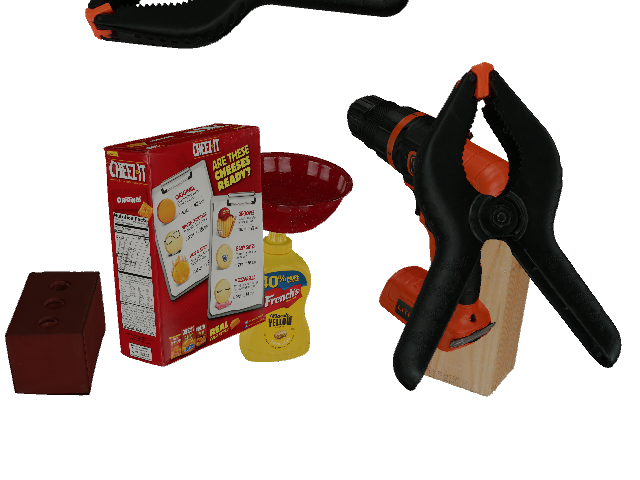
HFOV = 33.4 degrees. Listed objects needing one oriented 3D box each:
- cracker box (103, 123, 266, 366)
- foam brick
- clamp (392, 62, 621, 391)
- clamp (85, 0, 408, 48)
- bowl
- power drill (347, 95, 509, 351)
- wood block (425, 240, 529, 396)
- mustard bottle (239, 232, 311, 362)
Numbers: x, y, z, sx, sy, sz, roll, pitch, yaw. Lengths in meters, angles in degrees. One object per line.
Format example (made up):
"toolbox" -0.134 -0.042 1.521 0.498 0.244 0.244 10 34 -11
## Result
"cracker box" -0.133 -0.001 1.077 0.072 0.214 0.163 8 18 35
"foam brick" -0.183 0.064 0.743 0.053 0.051 0.078 0 32 -2
"clamp" 0.081 -0.003 0.558 0.120 0.171 0.039 -14 -5 -13
"clamp" -0.055 -0.181 0.724 0.210 0.165 0.036 -31 -18 -7
"bowl" -0.044 -0.052 1.284 0.162 0.055 0.162 4 26 -2
"power drill" 0.085 -0.015 0.886 0.057 0.188 0.185 -23 38 -26
"wood block" 0.181 0.058 1.213 0.090 0.206 0.090 17 25 25
"mustard bottle" -0.061 0.069 1.452 0.096 0.192 0.058 -5 23 -16
